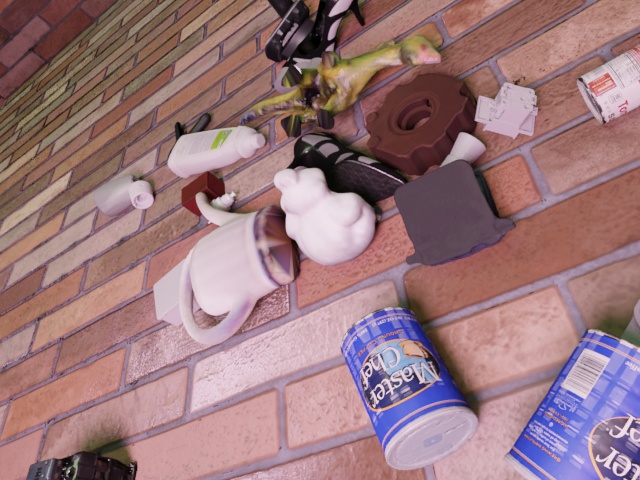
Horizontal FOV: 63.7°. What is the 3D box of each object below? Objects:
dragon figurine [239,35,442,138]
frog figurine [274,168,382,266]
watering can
[{"bbox_3d":[0.035,-0.293,0.946,0.246,0.120,0.410,-35,24,-34],"label":"dragon figurine"},{"bbox_3d":[0.002,-0.038,0.753,0.137,0.157,0.125,-4,60,39],"label":"frog figurine"},{"bbox_3d":[-0.147,0.006,0.879,0.223,0.102,0.356,-25,47,18],"label":"watering can"}]
